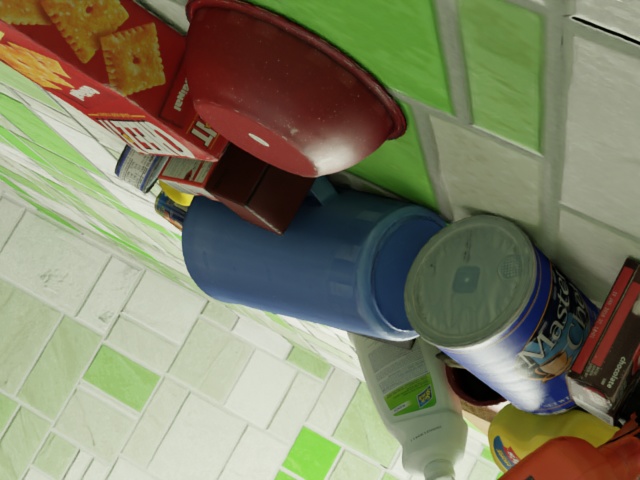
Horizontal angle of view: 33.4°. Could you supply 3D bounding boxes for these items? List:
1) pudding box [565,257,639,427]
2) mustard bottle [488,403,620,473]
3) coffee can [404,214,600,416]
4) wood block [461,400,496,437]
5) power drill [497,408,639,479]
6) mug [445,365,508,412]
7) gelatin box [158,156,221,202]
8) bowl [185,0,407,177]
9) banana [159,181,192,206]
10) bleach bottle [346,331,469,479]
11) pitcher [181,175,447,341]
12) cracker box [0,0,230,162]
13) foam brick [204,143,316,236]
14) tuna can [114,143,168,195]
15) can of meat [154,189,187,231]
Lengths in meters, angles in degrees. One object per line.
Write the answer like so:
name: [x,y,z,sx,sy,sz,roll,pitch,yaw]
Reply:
pudding box: [0.202,0.071,0.718,0.039,0.090,0.113,28,171,20]
mustard bottle: [0.192,0.178,0.891,0.096,0.058,0.192,43,166,-9]
coffee can: [0.142,0.058,0.788,0.103,0.103,0.140,20,167,46]
wood block: [0.235,0.198,1.295,0.090,0.091,0.206,23,169,33]
power drill: [0.198,0.131,0.661,0.187,0.185,0.057,-13,-121,-39]
mug: [0.184,0.128,1.122,0.081,0.093,0.117,34,-158,-53]
gelatin box: [-0.088,-0.072,0.877,0.030,0.073,0.089,34,169,-32]
bowl: [-0.028,-0.086,0.677,0.162,0.055,0.162,28,171,5]
banana: [-0.157,-0.069,1.229,0.069,0.037,0.198,47,169,0]
bleach bottle: [0.096,0.167,1.142,0.068,0.103,0.251,45,-160,-34]
pitcher: [-0.006,0.001,0.905,0.149,0.145,0.243,21,174,-39]
cracker box: [-0.174,-0.139,0.779,0.213,0.072,0.164,34,171,-28]
foam brick: [-0.041,-0.054,0.820,0.053,0.078,0.051,23,170,43]
tuna can: [-0.145,-0.085,0.940,0.033,0.086,0.086,32,171,-4]
can of meat: [-0.149,-0.028,1.349,0.084,0.057,0.102,27,170,32]
